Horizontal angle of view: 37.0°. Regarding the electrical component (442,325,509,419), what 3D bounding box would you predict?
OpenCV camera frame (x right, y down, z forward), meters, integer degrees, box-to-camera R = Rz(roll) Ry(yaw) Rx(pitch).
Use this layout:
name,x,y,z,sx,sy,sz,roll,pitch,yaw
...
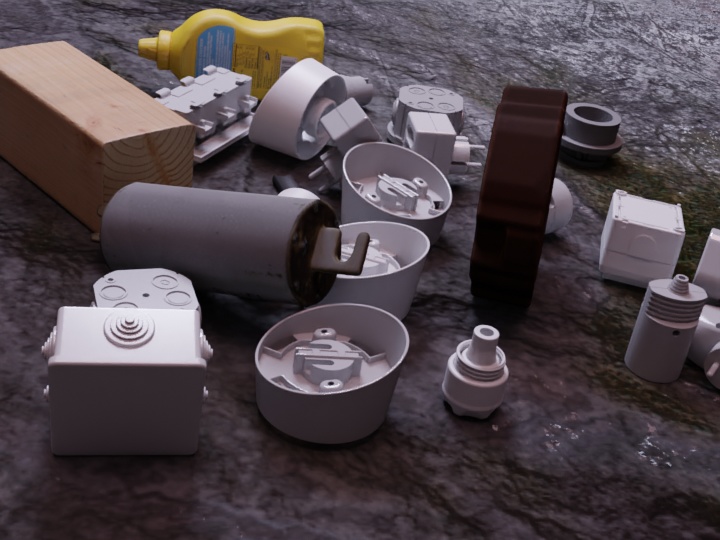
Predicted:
name,x,y,z,sx,sy,sz,roll,pitch,yaw
electrical component,0.082,0.068,0.743,0.043,0.062,0.043,7,31,-4

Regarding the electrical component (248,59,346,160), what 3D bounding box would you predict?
name,x,y,z,sx,sy,sz,roll,pitch,yaw
electrical component,-0.060,-0.157,1.050,0.064,0.099,0.099,28,35,17

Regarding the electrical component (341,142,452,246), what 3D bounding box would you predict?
name,x,y,z,sx,sy,sz,roll,pitch,yaw
electrical component,0.030,-0.062,0.943,0.099,0.064,0.099,7,32,-4

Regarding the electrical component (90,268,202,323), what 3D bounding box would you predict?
name,x,y,z,sx,sy,sz,roll,pitch,yaw
electrical component,-0.148,0.038,0.742,0.080,0.051,0.080,7,31,-4

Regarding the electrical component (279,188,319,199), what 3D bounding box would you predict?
name,x,y,z,sx,sy,sz,roll,pitch,yaw
electrical component,-0.058,-0.033,0.882,0.055,0.055,0.047,19,36,17

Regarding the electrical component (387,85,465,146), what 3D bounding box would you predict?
name,x,y,z,sx,sy,sz,roll,pitch,yaw
electrical component,0.070,-0.156,1.123,0.080,0.051,0.080,6,31,-4

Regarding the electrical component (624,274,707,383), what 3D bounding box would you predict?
name,x,y,z,sx,sy,sz,roll,pitch,yaw
electrical component,0.232,0.040,0.812,0.043,0.081,0.043,7,31,-4

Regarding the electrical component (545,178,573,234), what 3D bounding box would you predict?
name,x,y,z,sx,sy,sz,roll,pitch,yaw
electrical component,0.161,-0.057,0.982,0.047,0.055,0.055,-12,37,-38

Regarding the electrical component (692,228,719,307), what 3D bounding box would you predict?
name,x,y,z,sx,sy,sz,roll,pitch,yaw
electrical component,0.305,0.008,0.876,0.059,0.053,0.095,20,-7,17

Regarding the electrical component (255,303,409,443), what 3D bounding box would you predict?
name,x,y,z,sx,sy,sz,roll,pitch,yaw
electrical component,-0.021,0.066,0.716,0.099,0.064,0.099,7,31,-4

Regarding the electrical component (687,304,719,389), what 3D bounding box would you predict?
name,x,y,z,sx,sy,sz,roll,pitch,yaw
electrical component,0.286,0.067,0.816,0.077,0.044,0.079,25,33,24

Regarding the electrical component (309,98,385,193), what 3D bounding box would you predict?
name,x,y,z,sx,sy,sz,roll,pitch,yaw
electrical component,-0.012,-0.100,0.996,0.076,0.083,0.047,-34,37,3

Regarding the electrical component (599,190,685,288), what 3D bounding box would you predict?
name,x,y,z,sx,sy,sz,roll,pitch,yaw
electrical component,0.248,-0.027,0.954,0.062,0.061,0.096,14,23,8

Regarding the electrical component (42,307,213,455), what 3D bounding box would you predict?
name,x,y,z,sx,sy,sz,roll,pitch,yaw
electrical component,-0.141,0.067,0.652,0.100,0.099,0.048,2,45,-12

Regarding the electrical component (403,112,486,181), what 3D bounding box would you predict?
name,x,y,z,sx,sy,sz,roll,pitch,yaw
electrical component,0.083,-0.111,1.038,0.077,0.065,0.047,3,31,-11

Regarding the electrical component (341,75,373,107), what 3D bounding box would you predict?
name,x,y,z,sx,sy,sz,roll,pitch,yaw
electrical component,-0.013,-0.194,1.177,0.040,0.040,0.046,31,31,32

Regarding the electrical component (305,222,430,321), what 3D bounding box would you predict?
name,x,y,z,sx,sy,sz,roll,pitch,yaw
electrical component,0.000,0.000,0.832,0.099,0.064,0.099,7,30,-4

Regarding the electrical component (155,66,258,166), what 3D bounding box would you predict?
name,x,y,z,sx,sy,sz,roll,pitch,yaw
electrical component,-0.153,-0.150,1.041,0.079,0.063,0.121,20,33,18
